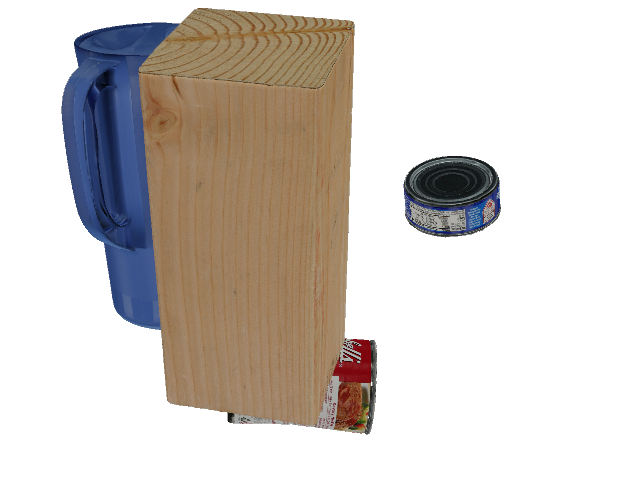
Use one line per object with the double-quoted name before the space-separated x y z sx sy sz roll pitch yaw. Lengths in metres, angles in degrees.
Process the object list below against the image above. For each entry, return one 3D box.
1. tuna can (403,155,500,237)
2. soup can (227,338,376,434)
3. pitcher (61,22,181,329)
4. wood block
"tuna can" 0.117 -0.041 0.950 0.086 0.034 0.086 -6 34 4
"soup can" -0.014 0.102 0.769 0.102 0.068 0.068 4 0 -2
"pitcher" -0.131 -0.050 0.872 0.149 0.243 0.145 -6 22 -14
"wood block" -0.035 -0.010 0.582 0.091 0.206 0.090 7 33 11
